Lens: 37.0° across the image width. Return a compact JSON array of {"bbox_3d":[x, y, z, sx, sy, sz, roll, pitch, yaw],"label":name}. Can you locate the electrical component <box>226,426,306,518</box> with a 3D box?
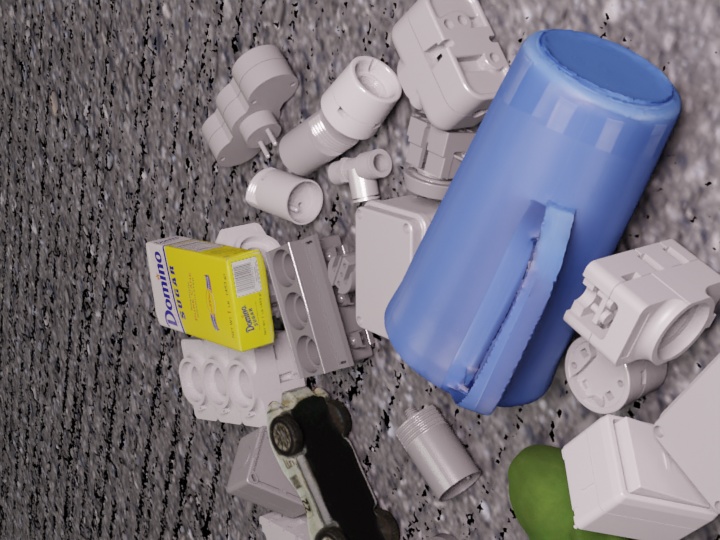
[{"bbox_3d":[-0.079,0.208,1.085,0.061,0.096,0.061,-35,34,51],"label":"electrical component"}]

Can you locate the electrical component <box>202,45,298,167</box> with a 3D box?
[{"bbox_3d":[-0.100,-0.142,1.030,0.073,0.052,0.138,61,140,20],"label":"electrical component"}]

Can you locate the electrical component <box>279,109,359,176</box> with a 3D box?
[{"bbox_3d":[-0.034,-0.118,0.960,0.081,0.043,0.043,-26,80,52],"label":"electrical component"}]

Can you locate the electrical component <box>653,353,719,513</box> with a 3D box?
[{"bbox_3d":[0.244,0.088,0.658,0.078,0.057,0.113,54,138,26],"label":"electrical component"}]

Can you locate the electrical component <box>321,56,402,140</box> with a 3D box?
[{"bbox_3d":[0.002,-0.145,0.898,0.047,0.055,0.055,-47,64,43],"label":"electrical component"}]

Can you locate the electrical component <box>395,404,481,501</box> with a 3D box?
[{"bbox_3d":[0.064,0.152,0.921,0.081,0.043,0.043,56,138,25],"label":"electrical component"}]

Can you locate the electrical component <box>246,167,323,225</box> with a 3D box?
[{"bbox_3d":[-0.077,-0.074,1.030,0.081,0.043,0.043,22,118,47],"label":"electrical component"}]

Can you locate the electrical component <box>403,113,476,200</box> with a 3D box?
[{"bbox_3d":[0.061,-0.088,0.848,0.066,0.048,0.055,32,117,43],"label":"electrical component"}]

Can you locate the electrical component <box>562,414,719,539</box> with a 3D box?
[{"bbox_3d":[0.193,0.140,0.716,0.061,0.096,0.061,128,149,-46],"label":"electrical component"}]

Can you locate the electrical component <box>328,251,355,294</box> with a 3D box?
[{"bbox_3d":[0.000,0.000,0.952,0.040,0.046,0.040,20,117,48],"label":"electrical component"}]

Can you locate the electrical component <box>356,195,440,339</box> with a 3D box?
[{"bbox_3d":[0.040,0.000,0.892,0.078,0.057,0.113,20,116,48],"label":"electrical component"}]

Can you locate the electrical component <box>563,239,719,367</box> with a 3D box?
[{"bbox_3d":[0.186,0.022,0.686,0.055,0.089,0.050,45,133,35],"label":"electrical component"}]

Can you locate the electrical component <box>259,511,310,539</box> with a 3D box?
[{"bbox_3d":[-0.054,0.278,1.101,0.089,0.056,0.050,13,111,50],"label":"electrical component"}]

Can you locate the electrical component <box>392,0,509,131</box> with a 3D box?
[{"bbox_3d":[0.067,-0.156,0.810,0.059,0.054,0.095,-37,71,51],"label":"electrical component"}]

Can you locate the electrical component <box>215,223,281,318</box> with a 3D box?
[{"bbox_3d":[-0.108,0.001,1.088,0.089,0.050,0.055,56,139,24],"label":"electrical component"}]

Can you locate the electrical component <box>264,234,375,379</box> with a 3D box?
[{"bbox_3d":[-0.036,0.032,0.995,0.079,0.063,0.121,-19,86,53],"label":"electrical component"}]

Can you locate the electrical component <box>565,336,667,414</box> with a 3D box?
[{"bbox_3d":[0.178,0.067,0.744,0.055,0.047,0.055,20,117,48],"label":"electrical component"}]

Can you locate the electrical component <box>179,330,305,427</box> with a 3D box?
[{"bbox_3d":[-0.127,0.113,1.138,0.150,0.062,0.089,-4,98,52],"label":"electrical component"}]
